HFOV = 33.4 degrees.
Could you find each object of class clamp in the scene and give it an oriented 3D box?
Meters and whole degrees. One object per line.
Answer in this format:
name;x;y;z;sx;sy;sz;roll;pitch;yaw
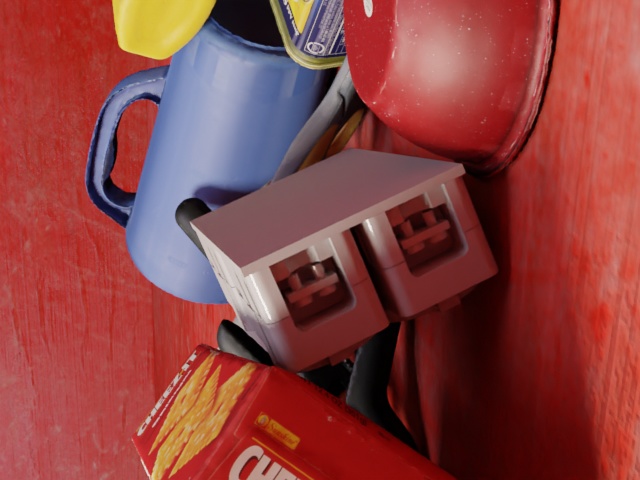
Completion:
clamp;0.002;0.107;0.622;0.039;0.120;0.171;11;-110;-63
clamp;-0.024;0.053;0.724;0.164;0.036;0.210;45;-179;-28

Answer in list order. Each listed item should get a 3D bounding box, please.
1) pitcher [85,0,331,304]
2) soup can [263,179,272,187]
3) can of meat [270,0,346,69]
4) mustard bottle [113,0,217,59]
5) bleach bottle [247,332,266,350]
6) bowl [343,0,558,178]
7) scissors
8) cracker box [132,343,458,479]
pitcher;-0.077;-0.078;0.807;0.145;0.149;0.243;52;142;29
soup can;-0.005;0.001;0.702;0.102;0.068;0.068;-123;33;-65
can of meat;0.005;-0.167;0.628;0.084;0.057;0.102;118;137;-63
mustard bottle;-0.113;-0.219;0.720;0.096;0.058;0.191;-53;39;41
bleach bottle;-0.006;0.155;0.739;0.102;0.068;0.251;62;175;-30
bowl;0.047;-0.107;0.477;0.162;0.055;0.162;177;90;-78
scissors;0.025;-0.101;0.635;0.202;0.016;0.096;-57;-9;30
cracker box;0.007;0.118;0.470;0.072;0.164;0.214;-55;9;-9
